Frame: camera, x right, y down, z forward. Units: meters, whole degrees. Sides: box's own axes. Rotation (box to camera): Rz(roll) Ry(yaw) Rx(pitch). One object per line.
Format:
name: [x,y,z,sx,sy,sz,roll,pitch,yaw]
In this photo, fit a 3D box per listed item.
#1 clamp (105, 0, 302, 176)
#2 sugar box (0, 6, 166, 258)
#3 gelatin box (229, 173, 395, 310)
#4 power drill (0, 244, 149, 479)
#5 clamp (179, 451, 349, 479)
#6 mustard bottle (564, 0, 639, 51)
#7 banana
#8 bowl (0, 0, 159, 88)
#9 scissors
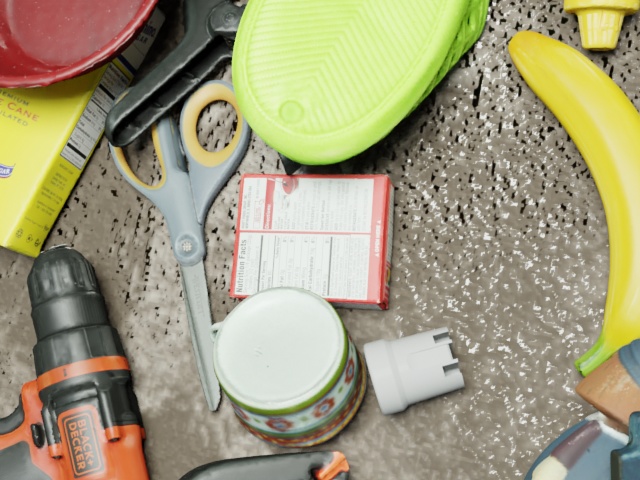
clamp: [-0.060,-0.117,0.632,0.120,0.039,0.171,4,65,5]
sugar box: [-0.178,-0.086,0.659,0.093,0.048,0.176,24,85,17]
gelatin box: [-0.004,0.001,0.607,0.089,0.030,0.073,1,79,14]
power drill: [-0.194,0.111,0.611,0.188,0.057,0.184,-19,74,8]
clamp: [-0.074,0.174,0.549,0.164,0.036,0.209,44,74,0]
mustard bottle: [0.159,-0.201,0.586,0.096,0.058,0.191,1,94,-13]
banana: [0.153,-0.030,0.573,0.070,0.037,0.198,-11,75,9]
bowl: [-0.152,-0.153,0.618,0.162,0.055,0.162,-3,74,12]
scissors: [-0.063,-0.010,0.631,0.096,0.016,0.202,-27,75,3]
